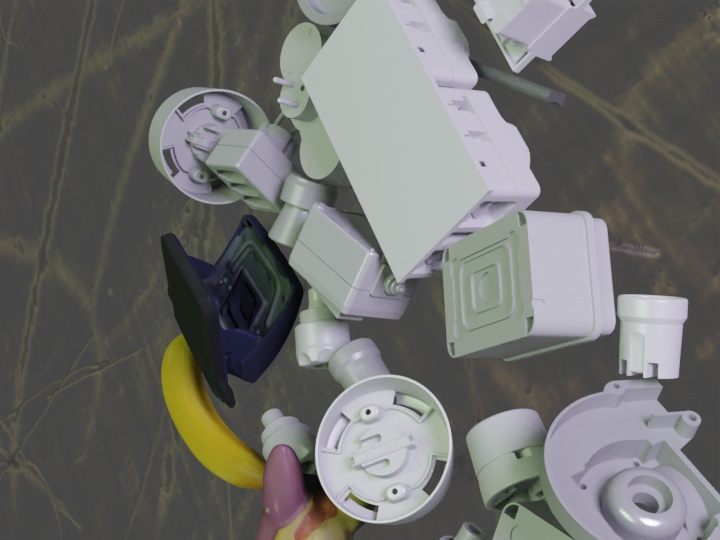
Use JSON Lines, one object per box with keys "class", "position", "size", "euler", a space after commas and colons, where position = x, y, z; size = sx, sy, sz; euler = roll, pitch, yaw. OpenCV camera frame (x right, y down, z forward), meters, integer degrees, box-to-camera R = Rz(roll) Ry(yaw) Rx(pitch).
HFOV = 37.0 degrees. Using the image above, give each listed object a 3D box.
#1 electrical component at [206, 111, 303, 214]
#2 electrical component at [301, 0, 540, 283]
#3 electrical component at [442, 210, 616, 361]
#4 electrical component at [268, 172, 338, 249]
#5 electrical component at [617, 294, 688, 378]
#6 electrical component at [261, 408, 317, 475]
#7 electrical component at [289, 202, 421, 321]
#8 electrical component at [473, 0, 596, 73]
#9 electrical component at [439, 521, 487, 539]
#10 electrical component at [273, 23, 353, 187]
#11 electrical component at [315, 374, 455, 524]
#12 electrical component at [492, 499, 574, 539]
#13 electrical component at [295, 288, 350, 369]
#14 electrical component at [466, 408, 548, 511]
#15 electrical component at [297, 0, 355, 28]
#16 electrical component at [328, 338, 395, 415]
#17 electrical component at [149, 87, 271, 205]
{"class": "electrical component", "position": [-0.077, -0.098, 0.904], "size": [0.047, 0.065, 0.076], "euler": [11, 63, 47]}
{"class": "electrical component", "position": [0.041, -0.098, 0.758], "size": [0.105, 0.060, 0.186], "euler": [-47, 57, 41]}
{"class": "electrical component", "position": [0.103, 0.012, 0.670], "size": [0.113, 0.057, 0.078], "euler": [151, 119, -64]}
{"class": "electrical component", "position": [-0.045, -0.047, 0.871], "size": [0.045, 0.045, 0.055], "euler": [28, 104, 46]}
{"class": "electrical component", "position": [0.171, 0.038, 0.631], "size": [0.040, 0.040, 0.046], "euler": [4, 93, 47]}
{"class": "electrical component", "position": [-0.058, 0.137, 0.857], "size": [0.043, 0.043, 0.062], "euler": [-59, 46, 23]}
{"class": "electrical component", "position": [0.000, 0.000, 0.802], "size": [0.096, 0.062, 0.061], "euler": [41, 113, 42]}
{"class": "electrical component", "position": [0.100, -0.207, 0.726], "size": [0.079, 0.063, 0.121], "euler": [-44, 55, 34]}
{"class": "electrical component", "position": [0.063, 0.198, 0.718], "size": [0.043, 0.043, 0.062], "euler": [42, 112, 42]}
{"class": "electrical component", "position": [-0.039, -0.135, 0.856], "size": [0.052, 0.074, 0.138], "euler": [-32, 62, 40]}
{"class": "electrical component", "position": [0.019, 0.126, 0.740], "size": [0.099, 0.064, 0.099], "euler": [-5, 69, 12]}
{"class": "electrical component", "position": [0.116, 0.202, 0.649], "size": [0.078, 0.057, 0.113], "euler": [28, 104, 46]}
{"class": "electrical component", "position": [-0.030, 0.045, 0.841], "size": [0.043, 0.043, 0.062], "euler": [-20, 69, 44]}
{"class": "electrical component", "position": [0.098, 0.120, 0.685], "size": [0.055, 0.055, 0.047], "euler": [-42, 52, 34]}
{"class": "electrical component", "position": [0.006, -0.235, 0.833], "size": [0.108, 0.060, 0.108], "euler": [-9, 77, 46]}
{"class": "electrical component", "position": [0.004, 0.080, 0.803], "size": [0.040, 0.040, 0.046], "euler": [-53, 55, 28]}
{"class": "electrical component", "position": [-0.131, -0.110, 0.938], "size": [0.064, 0.099, 0.099], "euler": [27, 104, 52]}
